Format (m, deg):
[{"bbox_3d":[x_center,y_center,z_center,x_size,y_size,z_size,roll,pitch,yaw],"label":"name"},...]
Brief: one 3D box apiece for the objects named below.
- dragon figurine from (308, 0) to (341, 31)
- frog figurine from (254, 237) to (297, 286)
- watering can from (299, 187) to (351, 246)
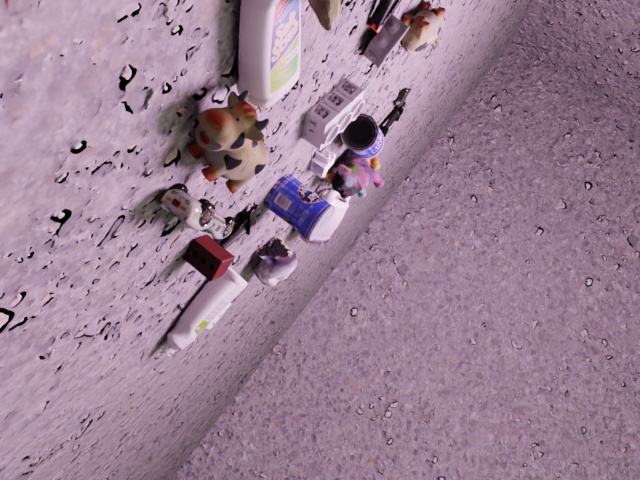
[{"bbox_3d":[0.078,-0.467,0.675,0.243,0.123,0.408,2,109,-69],"label":"dragon figurine"},{"bbox_3d":[-0.134,0.086,1.499,0.140,0.123,0.156,-70,175,-52],"label":"frog figurine"},{"bbox_3d":[0.005,-0.081,1.601,0.221,0.104,0.351,-61,166,22],"label":"watering can"}]
